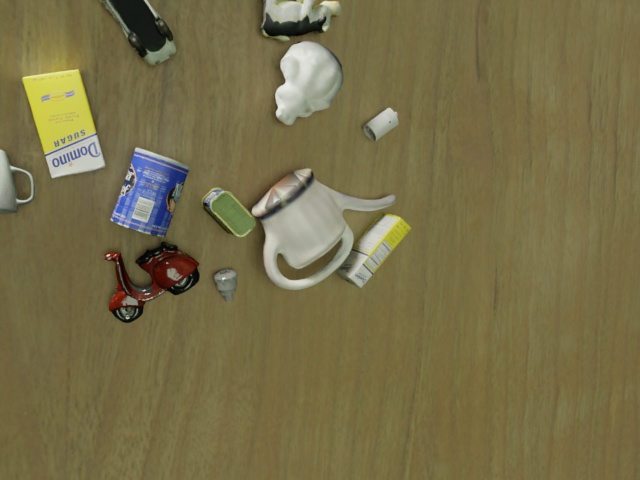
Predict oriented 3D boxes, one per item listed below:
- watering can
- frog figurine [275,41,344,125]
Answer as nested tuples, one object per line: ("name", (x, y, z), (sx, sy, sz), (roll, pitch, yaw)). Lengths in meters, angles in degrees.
("watering can", (0.003, -0.055, 1.087), (0.352, 0.104, 0.222), (-42, 110, -23))
("frog figurine", (-0.033, -0.312, 1.035), (0.162, 0.123, 0.135), (-55, 132, -20))
